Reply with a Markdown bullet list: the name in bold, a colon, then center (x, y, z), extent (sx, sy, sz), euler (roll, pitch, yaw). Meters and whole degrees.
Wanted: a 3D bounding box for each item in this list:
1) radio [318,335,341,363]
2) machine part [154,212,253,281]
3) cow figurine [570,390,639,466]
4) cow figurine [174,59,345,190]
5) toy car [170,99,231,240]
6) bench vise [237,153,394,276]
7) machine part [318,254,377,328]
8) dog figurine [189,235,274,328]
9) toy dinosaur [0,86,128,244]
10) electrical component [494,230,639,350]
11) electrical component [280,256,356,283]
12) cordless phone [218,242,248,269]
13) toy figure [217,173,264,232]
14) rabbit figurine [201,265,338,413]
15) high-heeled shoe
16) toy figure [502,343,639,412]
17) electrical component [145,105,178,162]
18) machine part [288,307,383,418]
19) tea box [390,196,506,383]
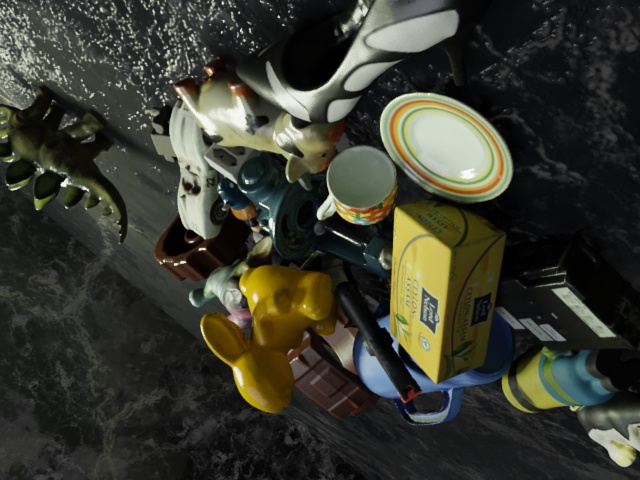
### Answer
- **radio**: center (0.039, 0.214, 1.097), extent (0.230, 0.073, 0.131), euler (30, 156, 18)
- **machine part**: center (-0.186, -0.011, 0.879), extent (0.180, 0.179, 0.056), euler (9, 147, 49)
- **cow figurine**: center (0.369, 0.203, 0.616), extent (0.098, 0.068, 0.167), euler (41, 157, 8)
- **cow figurine**: center (-0.057, -0.127, 0.581), extent (0.195, 0.085, 0.127), euler (14, 142, 39)
- **toy car**: center (-0.171, -0.099, 0.757), extent (0.074, 0.056, 0.201), euler (24, 126, 38)
- **bench vise**: center (0.005, -0.010, 0.674), extent (0.241, 0.129, 0.223), euler (27, 158, 34)
- **machine part**: center (0.039, 0.068, 0.817), extent (0.084, 0.039, 0.138), euler (-16, 97, 52)
- **dog figurine**: center (-0.104, 0.067, 0.896), extent (0.219, 0.191, 0.108), euler (-37, 88, 40)
- **toy dinosaur**: center (-0.492, -0.153, 1.018), extent (0.472, 0.198, 0.105), euler (29, 159, 23)
- **electrical component**: center (0.234, 0.055, 0.539), extent (0.115, 0.058, 0.134), euler (44, 157, -11)
- **electrical component**: center (-0.003, 0.051, 0.887), extent (0.119, 0.048, 0.075), euler (40, 158, -2)
- **cordless phone**: center (-0.210, 0.021, 1.088), extent (0.147, 0.089, 0.184), euler (32, 161, 12)
- **toy figure**: center (-0.100, -0.055, 0.775), extent (0.064, 0.058, 0.154), euler (60, -176, 18)
- **rabbit figurine**: center (-0.064, 0.120, 0.666), extent (0.162, 0.173, 0.122), euler (10, 163, 2)
- **high-heeled shoe**: center (0.007, -0.164, 0.405), extent (0.249, 0.086, 0.145), euler (7, 156, 29)
- **toy figure**: center (0.277, 0.153, 0.616), extent (0.180, 0.089, 0.082), euler (115, 140, -71)
- **electrical component**: center (-0.224, -0.161, 0.816), extent (0.078, 0.045, 0.102), euler (3, 152, 7)
- **machine part**: center (0.016, 0.183, 0.912), extent (0.201, 0.201, 0.087), euler (41, 114, -13)
- **tea box**: center (0.126, 0.050, 0.560), extent (0.098, 0.068, 0.169), euler (-133, 35, -53)
